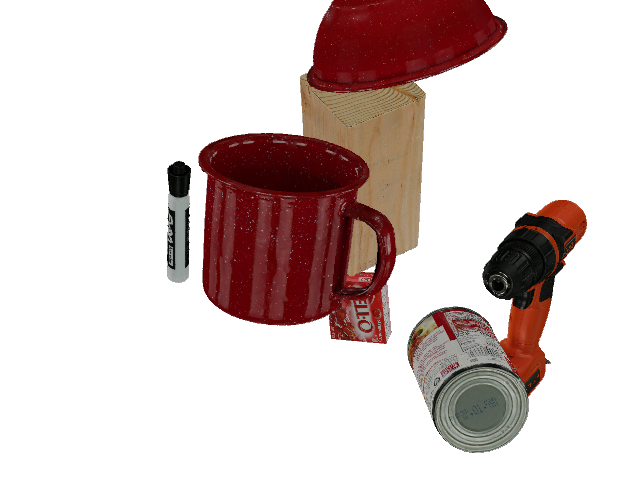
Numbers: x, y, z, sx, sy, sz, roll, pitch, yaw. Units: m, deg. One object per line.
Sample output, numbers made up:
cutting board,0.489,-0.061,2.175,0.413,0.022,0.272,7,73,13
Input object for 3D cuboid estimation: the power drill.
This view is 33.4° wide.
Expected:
power drill,0.187,0.067,0.999,0.057,0.188,0.184,24,31,25

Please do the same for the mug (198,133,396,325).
mug,-0.012,-0.003,0.587,0.117,0.081,0.093,17,26,22

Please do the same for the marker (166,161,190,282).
marker,-0.117,-0.015,0.883,0.020,0.121,0.020,4,41,-4

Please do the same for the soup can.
soup can,0.104,0.097,0.760,0.068,0.068,0.102,0,19,-5

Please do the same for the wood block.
wood block,0.043,-0.075,1.073,0.090,0.206,0.091,-24,50,-19

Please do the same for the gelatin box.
gelatin box,0.046,0.082,1.318,0.073,0.089,0.030,3,29,19

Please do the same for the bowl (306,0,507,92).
bowl,0.060,-0.171,0.829,0.162,0.055,0.162,-15,24,6
